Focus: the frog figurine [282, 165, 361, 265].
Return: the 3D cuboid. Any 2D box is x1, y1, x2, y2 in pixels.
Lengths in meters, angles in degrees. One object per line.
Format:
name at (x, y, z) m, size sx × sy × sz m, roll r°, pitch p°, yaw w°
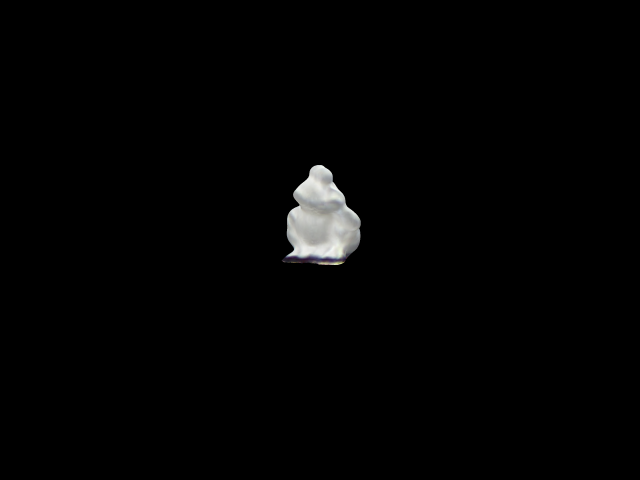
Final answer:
frog figurine at (0.003, -0.043, 0.850) m, size 0.123 × 0.159 × 0.137 m, roll -3°, pitch 4°, yaw -40°
